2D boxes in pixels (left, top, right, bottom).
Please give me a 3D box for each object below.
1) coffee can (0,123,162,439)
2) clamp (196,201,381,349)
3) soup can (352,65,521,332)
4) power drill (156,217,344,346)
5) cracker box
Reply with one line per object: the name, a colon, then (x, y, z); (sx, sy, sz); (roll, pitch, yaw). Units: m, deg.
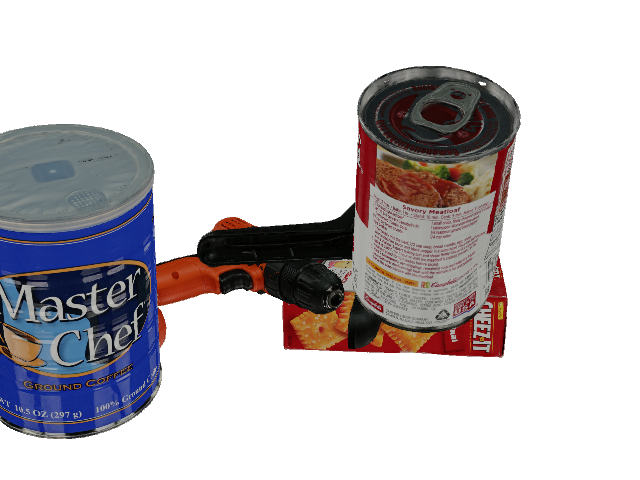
coffee can: (-0.140, 0.022, 0.582); (0.103, 0.140, 0.103); (2, 33, -2)
clamp: (0.028, 0.001, 0.768); (0.165, 0.036, 0.209); (23, 35, 34)
soup can: (0.049, -0.017, 0.477); (0.068, 0.102, 0.068); (0, 42, -1)
power drill: (-0.095, 0.044, 0.943); (0.187, 0.057, 0.185); (-19, 27, -31)
cracker box: (0.077, 0.059, 1.091); (0.214, 0.072, 0.164); (2, 16, 6)
